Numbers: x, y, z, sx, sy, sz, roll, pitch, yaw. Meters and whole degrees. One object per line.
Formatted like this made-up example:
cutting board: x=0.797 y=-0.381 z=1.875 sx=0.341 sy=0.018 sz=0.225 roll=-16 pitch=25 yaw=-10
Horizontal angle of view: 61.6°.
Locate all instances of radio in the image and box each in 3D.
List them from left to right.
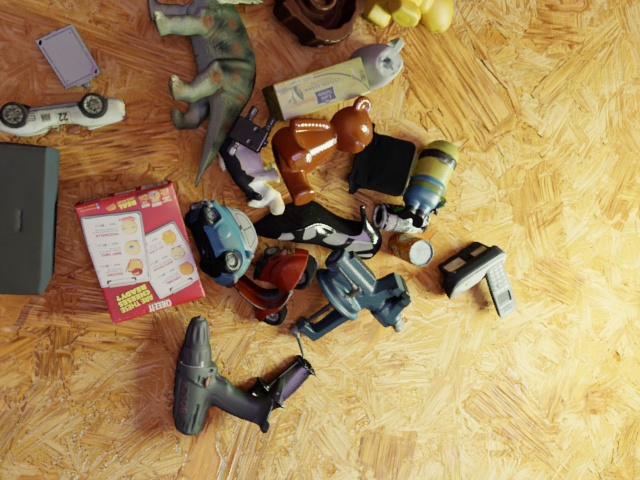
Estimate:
radio: x=-0.461 y=-0.038 z=0.847 sx=0.073 sy=0.131 sz=0.229 roll=5 pitch=100 yaw=-19

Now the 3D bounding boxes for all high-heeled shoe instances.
high-heeled shoe: x=-0.002 y=-0.003 z=1.055 sx=0.249 sy=0.086 sz=0.145 roll=-7 pitch=136 yaw=1

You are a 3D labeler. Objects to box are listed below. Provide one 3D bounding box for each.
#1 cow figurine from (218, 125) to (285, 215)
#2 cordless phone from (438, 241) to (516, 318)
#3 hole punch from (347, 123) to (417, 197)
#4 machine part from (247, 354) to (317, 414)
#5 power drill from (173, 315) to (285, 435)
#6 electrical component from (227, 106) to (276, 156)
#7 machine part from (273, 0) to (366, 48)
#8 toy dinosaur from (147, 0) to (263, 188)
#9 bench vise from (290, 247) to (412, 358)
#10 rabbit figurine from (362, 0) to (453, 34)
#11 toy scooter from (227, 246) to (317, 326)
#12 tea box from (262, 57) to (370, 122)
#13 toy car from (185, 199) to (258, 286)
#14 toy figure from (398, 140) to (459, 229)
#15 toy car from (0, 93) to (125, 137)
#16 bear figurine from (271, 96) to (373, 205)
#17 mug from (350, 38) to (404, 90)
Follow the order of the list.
cow figurine: x=-0.124 y=-0.116 z=0.976 sx=0.098 sy=0.068 sz=0.167 roll=-19 pitch=103 yaw=-8
cordless phone: x=0.351 y=0.110 z=1.173 sx=0.146 sy=0.089 sz=0.184 roll=-32 pitch=113 yaw=-10
hole punch: x=0.123 y=-0.146 z=1.051 sx=0.116 sy=0.092 sz=0.142 roll=18 pitch=99 yaw=9
machine part: x=-0.076 y=0.292 z=1.092 sx=0.139 sy=0.039 sz=0.084 roll=-36 pitch=105 yaw=-7
power drill: x=-0.174 y=0.272 z=1.016 sx=0.207 sy=0.086 sz=0.231 roll=16 pitch=100 yaw=-10
electrical component: x=-0.119 y=-0.179 z=0.922 sx=0.063 sy=0.021 sz=0.094 roll=30 pitch=89 yaw=-3
machine part: x=-0.005 y=-0.428 z=0.936 sx=0.179 sy=0.056 sz=0.179 roll=-2 pitch=93 yaw=-32
toy dinosaur: x=-0.171 y=-0.305 z=0.902 sx=0.192 sy=0.131 sz=0.404 roll=-14 pitch=111 yaw=-14
bench vise: x=0.052 y=0.132 z=1.063 sx=0.240 sy=0.129 sz=0.223 roll=-37 pitch=123 yaw=15
rabbit figurine: x=0.180 y=-0.453 z=0.999 sx=0.173 sy=0.122 sz=0.162 roll=14 pitch=87 yaw=-34
toy scooter: x=-0.098 y=0.076 z=1.010 sx=0.135 sy=0.075 sz=0.183 roll=27 pitch=117 yaw=-14
tea box: x=-0.009 y=-0.268 z=0.966 sx=0.170 sy=0.098 sz=0.068 roll=-22 pitch=106 yaw=-11
toy car: x=-0.170 y=-0.004 z=0.975 sx=0.103 sy=0.109 sz=0.161 roll=-24 pitch=97 yaw=-36
toy figure: x=0.218 y=-0.113 z=1.057 sx=0.082 sy=0.089 sz=0.180 roll=38 pitch=64 yaw=-24
toy car: x=-0.417 y=-0.198 z=0.859 sx=0.202 sy=0.074 sz=0.056 roll=-12 pitch=104 yaw=-16
bear figurine: x=0.020 y=-0.161 z=0.935 sx=0.196 sy=0.132 sz=0.120 roll=-17 pitch=140 yaw=-13
mug: x=0.115 y=-0.327 z=0.990 sx=0.109 sy=0.107 sz=0.080 roll=-42 pitch=112 yaw=-4
